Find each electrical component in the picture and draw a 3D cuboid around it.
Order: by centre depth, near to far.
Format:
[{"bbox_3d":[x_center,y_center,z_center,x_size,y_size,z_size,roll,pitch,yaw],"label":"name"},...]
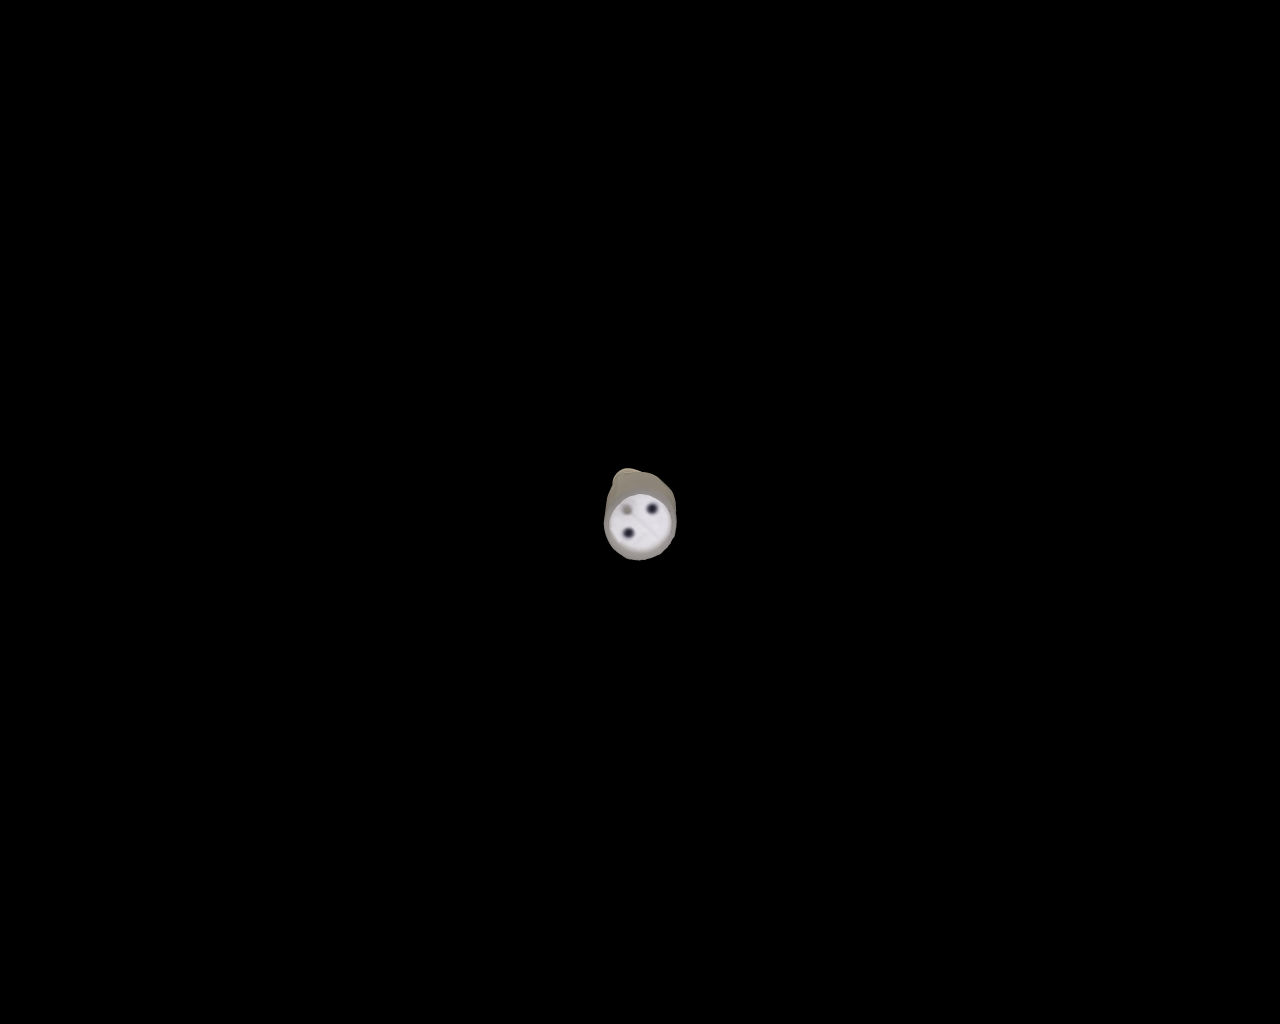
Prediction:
[{"bbox_3d":[0.001,-0.003,0.650,0.043,0.043,0.081,0,16,0],"label":"electrical component"}]
